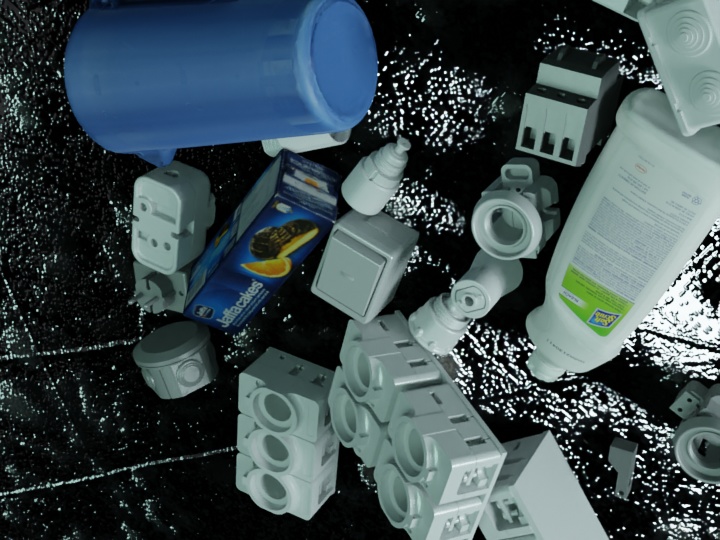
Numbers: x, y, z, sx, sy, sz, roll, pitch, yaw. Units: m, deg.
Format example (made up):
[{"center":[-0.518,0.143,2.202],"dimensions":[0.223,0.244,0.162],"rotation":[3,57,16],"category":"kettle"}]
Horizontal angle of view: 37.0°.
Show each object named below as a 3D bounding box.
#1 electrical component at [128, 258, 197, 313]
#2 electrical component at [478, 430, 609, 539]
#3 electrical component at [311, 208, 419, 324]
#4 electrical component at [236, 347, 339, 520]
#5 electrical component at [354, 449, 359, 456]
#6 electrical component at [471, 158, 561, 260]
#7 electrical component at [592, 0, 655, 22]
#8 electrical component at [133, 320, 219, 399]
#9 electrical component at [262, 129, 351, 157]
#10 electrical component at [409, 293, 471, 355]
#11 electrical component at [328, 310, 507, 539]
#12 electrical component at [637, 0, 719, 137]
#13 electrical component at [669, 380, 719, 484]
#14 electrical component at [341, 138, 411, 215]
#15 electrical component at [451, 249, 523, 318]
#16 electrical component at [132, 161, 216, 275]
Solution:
[{"center":[-0.197,0.018,1.064],"dimensions":[0.066,0.077,0.047],"rotation":[12,120,26],"category":"electrical component"},{"center":[0.161,0.233,0.951],"dimensions":[0.062,0.089,0.150],"rotation":[-22,102,37],"category":"electrical component"},{"center":[0.000,0.000,0.945],"dimensions":[0.062,0.061,0.096],"rotation":[31,127,14],"category":"electrical component"},{"center":[-0.073,0.166,1.076],"dimensions":[0.089,0.062,0.150],"rotation":[19,123,22],"category":"electrical component"},{"center":[0.012,0.165,1.036],"dimensions":[0.062,0.048,0.048],"rotation":[6,117,38],"category":"electrical component"},{"center":[0.123,-0.042,0.850],"dimensions":[0.058,0.057,0.078],"rotation":[4,116,30],"category":"electrical component"},{"center":[0.171,-0.239,0.718],"dimensions":[0.109,0.056,0.108],"rotation":[31,126,14],"category":"electrical component"},{"center":[-0.186,0.090,1.094],"dimensions":[0.080,0.080,0.051],"rotation":[0,119,32],"category":"electrical component"},{"center":[-0.053,-0.123,0.923],"dimensions":[0.081,0.043,0.043],"rotation":[-7,111,34],"category":"electrical component"},{"center":[0.076,0.040,0.931],"dimensions":[0.048,0.048,0.062],"rotation":[43,122,5],"category":"electrical component"},{"center":[0.039,0.136,0.932],"dimensions":[0.186,0.060,0.105],"rotation":[53,139,43],"category":"electrical component"},{"center":[0.236,-0.147,0.702],"dimensions":[0.048,0.100,0.099],"rotation":[-11,108,49],"category":"electrical component"},{"center":[0.280,0.131,0.845],"dimensions":[0.078,0.057,0.058],"rotation":[39,128,8],"category":"electrical component"},{"center":[0.017,-0.081,0.905],"dimensions":[0.040,0.040,0.078],"rotation":[44,128,4],"category":"electrical component"},{"center":[0.102,0.012,0.886],"dimensions":[0.044,0.065,0.044],"rotation":[14,121,25],"category":"electrical component"},{"center":[-0.177,-0.052,1.026],"dimensions":[0.054,0.059,0.095],"rotation":[23,124,20],"category":"electrical component"}]
